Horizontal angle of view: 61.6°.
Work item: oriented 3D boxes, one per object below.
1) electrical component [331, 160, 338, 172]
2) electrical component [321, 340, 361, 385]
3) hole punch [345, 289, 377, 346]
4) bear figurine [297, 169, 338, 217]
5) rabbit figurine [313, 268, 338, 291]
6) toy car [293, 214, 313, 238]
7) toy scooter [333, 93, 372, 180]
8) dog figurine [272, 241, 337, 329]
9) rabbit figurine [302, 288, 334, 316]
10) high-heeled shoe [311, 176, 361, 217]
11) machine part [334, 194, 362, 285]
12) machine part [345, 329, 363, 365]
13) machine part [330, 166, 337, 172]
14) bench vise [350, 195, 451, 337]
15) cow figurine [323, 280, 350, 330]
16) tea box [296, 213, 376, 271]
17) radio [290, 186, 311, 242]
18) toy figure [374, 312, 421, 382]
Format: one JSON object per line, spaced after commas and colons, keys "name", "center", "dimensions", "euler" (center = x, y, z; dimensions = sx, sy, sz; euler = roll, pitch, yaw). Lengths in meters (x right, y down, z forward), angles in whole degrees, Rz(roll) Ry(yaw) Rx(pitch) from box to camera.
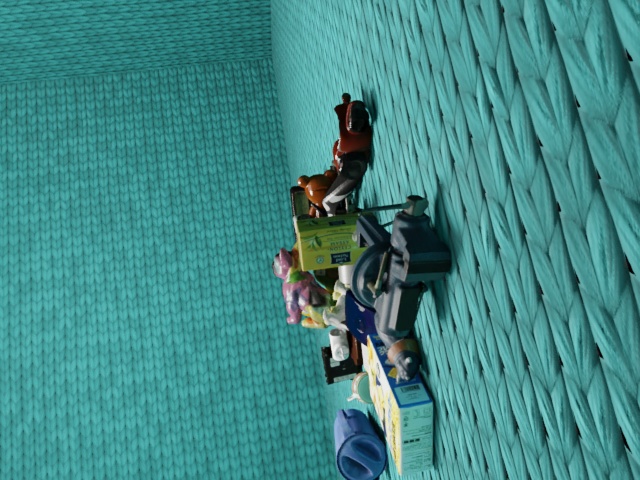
{"name": "electrical component", "center": [0.054, -0.163, 1.367], "dimensions": [0.078, 0.045, 0.102], "euler": [-126, 29, -74]}
{"name": "electrical component", "center": [0.065, 0.355, 1.602], "dimensions": [0.058, 0.115, 0.134], "euler": [-119, 22, -63]}
{"name": "hole punch", "center": [0.107, 0.164, 1.122], "dimensions": [0.116, 0.092, 0.142], "euler": [-114, 21, -56]}
{"name": "bear figurine", "center": [0.005, -0.098, 1.465], "dimensions": [0.132, 0.120, 0.195], "euler": [-117, 11, -73]}
{"name": "rabbit figurine", "center": [0.049, 0.051, 1.536], "dimensions": [0.170, 0.121, 0.158], "euler": [-77, -18, -49]}
{"name": "toy car", "center": [-0.003, -0.004, 1.361], "dimensions": [0.202, 0.056, 0.073], "euler": [30, 143, 42]}
{"name": "toy scooter", "center": [0.062, -0.222, 1.098], "dimensions": [0.183, 0.075, 0.135], "euler": [94, 167, -48]}
{"name": "dog figurine", "center": [-0.040, 0.113, 1.417], "dimensions": [0.192, 0.108, 0.219], "euler": [2, 110, 40]}
{"name": "rabbit figurine", "center": [0.018, 0.191, 1.568], "dimensions": [0.162, 0.173, 0.121], "euler": [-108, 15, -80]}
{"name": "high-heeled shoe", "center": [0.073, -0.079, 1.311], "dimensions": [0.249, 0.145, 0.086], "euler": [-32, 25, 58]}
{"name": "machine part", "center": [0.076, 0.015, 1.246], "dimensions": [0.079, 0.079, 0.243], "euler": [-113, 17, -68]}
{"name": "machine part", "center": [0.100, 0.239, 1.408], "dimensions": [0.179, 0.056, 0.179], "euler": [172, 89, -83]}
{"name": "machine part", "center": [0.044, -0.161, 1.509], "dimensions": [0.138, 0.039, 0.084], "euler": [102, 155, -68]}
{"name": "bench vise", "center": [0.102, 0.017, 0.820], "dimensions": [0.241, 0.129, 0.223], "euler": [-124, 24, -60]}
{"name": "cow figurine", "center": [0.078, 0.143, 1.330], "dimensions": [0.068, 0.098, 0.167], "euler": [81, -149, -60]}
{"name": "tea box", "center": [0.037, 0.002, 1.155], "dimensions": [0.068, 0.170, 0.098], "euler": [-110, 13, -64]}
{"name": "radio", "center": [-0.025, -0.070, 1.811], "dimensions": [0.073, 0.131, 0.229], "euler": [-120, 23, -69]}
{"name": "toy figure", "center": [0.142, 0.183, 0.955], "dimensions": [0.155, 0.058, 0.064], "euler": [-112, 8, -46]}
